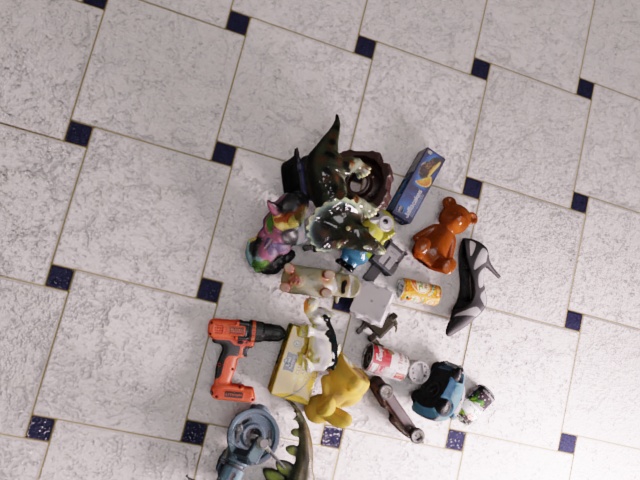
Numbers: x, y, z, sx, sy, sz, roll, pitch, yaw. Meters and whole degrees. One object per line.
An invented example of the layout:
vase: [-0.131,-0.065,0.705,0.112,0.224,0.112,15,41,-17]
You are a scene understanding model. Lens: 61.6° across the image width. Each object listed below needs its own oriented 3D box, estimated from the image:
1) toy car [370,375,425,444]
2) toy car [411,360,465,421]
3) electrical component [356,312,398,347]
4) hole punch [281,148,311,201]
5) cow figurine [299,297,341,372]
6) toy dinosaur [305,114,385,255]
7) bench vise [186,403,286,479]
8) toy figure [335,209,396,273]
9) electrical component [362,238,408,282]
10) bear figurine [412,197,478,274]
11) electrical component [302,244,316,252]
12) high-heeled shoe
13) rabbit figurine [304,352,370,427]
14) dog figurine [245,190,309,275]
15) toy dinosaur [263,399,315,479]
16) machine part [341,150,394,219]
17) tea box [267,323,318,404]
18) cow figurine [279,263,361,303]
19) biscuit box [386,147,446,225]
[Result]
toy car: [0.186,0.421,1.323,0.053,0.089,0.202,-35,96,-13]
toy car: [0.312,0.391,1.355,0.102,0.109,0.161,49,65,-29]
electrical component: [0.150,0.218,1.353,0.078,0.045,0.102,36,75,21]
hole punch: [-0.033,-0.144,1.301,0.092,0.116,0.142,-3,88,-21]
cow figurine: [0.004,0.215,1.237,0.098,0.068,0.167,3,86,-19]
toy dinosaur: [0.027,-0.127,1.192,0.131,0.192,0.405,-27,67,27]
bench vise: [-0.164,0.463,1.176,0.129,0.240,0.223,40,63,-4]
toy figure: [0.112,-0.002,1.338,0.082,0.089,0.180,39,88,-12]
electrical component: [0.158,0.057,1.361,0.075,0.048,0.119,44,77,-6]
bear figurine: [0.324,-0.017,1.363,0.120,0.132,0.196,40,85,-1]
electrical component: [-0.003,-0.004,1.341,0.094,0.021,0.063,-15,90,-12]
high-heeled shoe: [0.366,0.116,1.389,0.145,0.086,0.249,43,75,-3]
rabbit figurine: [0.036,0.375,1.275,0.173,0.162,0.121,-42,109,6]
dog figurine: [-0.096,-0.019,1.217,0.108,0.219,0.191,38,79,7]
toy dinosaur: [-0.053,0.617,1.252,0.199,0.105,0.471,10,80,-8]
machine part: [0.095,-0.135,1.311,0.180,0.056,0.179,-5,75,19]
tea box: [-0.052,0.294,1.288,0.098,0.068,0.169,18,84,-11]
cow figurine: [0.002,0.105,1.291,0.195,0.127,0.085,7,84,-3]
biscuit box: [0.245,-0.136,1.385,0.063,0.059,0.202,31,81,-9]
